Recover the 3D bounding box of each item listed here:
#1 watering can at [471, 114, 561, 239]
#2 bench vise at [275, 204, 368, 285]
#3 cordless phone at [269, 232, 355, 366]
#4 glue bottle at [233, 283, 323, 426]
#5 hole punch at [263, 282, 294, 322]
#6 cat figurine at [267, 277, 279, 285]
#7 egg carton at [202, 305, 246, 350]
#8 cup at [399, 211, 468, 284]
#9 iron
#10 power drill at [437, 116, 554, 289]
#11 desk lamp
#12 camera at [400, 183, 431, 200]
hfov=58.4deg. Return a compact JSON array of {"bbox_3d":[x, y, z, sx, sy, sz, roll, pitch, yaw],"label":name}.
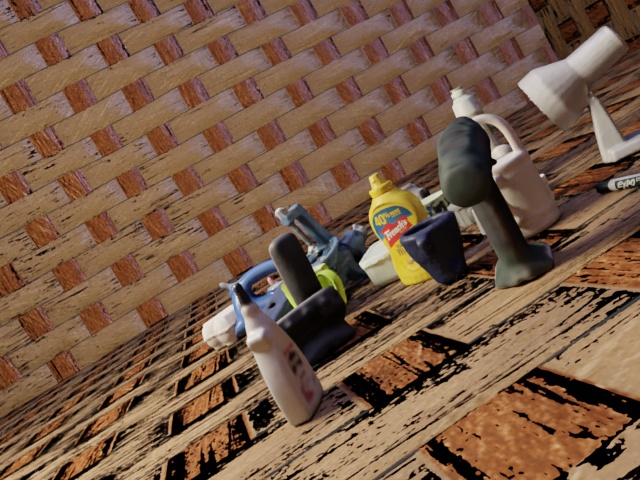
[{"bbox_3d":[0.277,-0.101,0.883,0.101,0.194,0.173,-29,6,9],"label":"watering can"},{"bbox_3d":[0.002,0.008,1.201,0.121,0.220,0.208,-26,7,37],"label":"bench vise"},{"bbox_3d":[-0.047,0.093,0.858,0.148,0.185,0.094,-34,7,-35],"label":"cordless phone"},{"bbox_3d":[-0.056,0.126,0.669,0.037,0.173,0.078,-29,6,14],"label":"glue bottle"},{"bbox_3d":[-0.075,0.138,1.105,0.101,0.091,0.108,-32,6,-22],"label":"hole punch"},{"bbox_3d":[-0.075,0.089,1.425,0.128,0.118,0.067,-34,7,-33],"label":"cat figurine"},{"bbox_3d":[-0.207,0.198,1.370,0.107,0.069,0.151,-25,7,41],"label":"egg carton"},{"bbox_3d":[0.175,0.019,0.844,0.091,0.095,0.118,-28,6,22],"label":"cup"},{"bbox_3d":[-0.085,0.100,1.248,0.258,0.141,0.118,-30,6,1],"label":"iron"},{"bbox_3d":[0.211,-0.054,0.723,0.075,0.208,0.230,-28,6,23],"label":"power drill"},{"bbox_3d":[0.483,-0.244,0.999,0.203,0.213,0.118,-27,6,27],"label":"desk lamp"},{"bbox_3d":[0.216,-0.081,1.535,0.137,0.101,0.143,-33,6,-30],"label":"camera"}]
